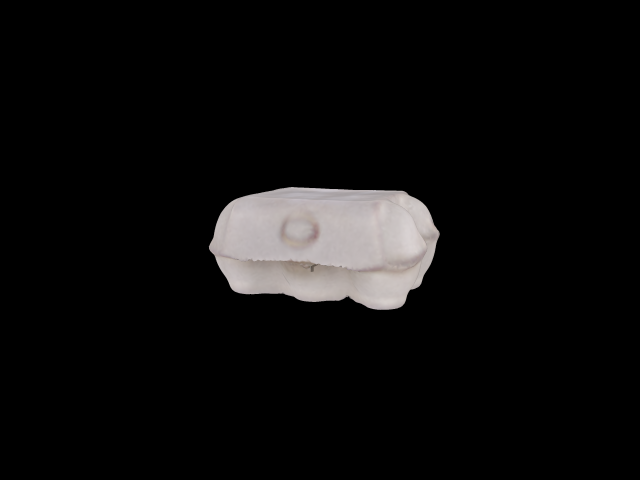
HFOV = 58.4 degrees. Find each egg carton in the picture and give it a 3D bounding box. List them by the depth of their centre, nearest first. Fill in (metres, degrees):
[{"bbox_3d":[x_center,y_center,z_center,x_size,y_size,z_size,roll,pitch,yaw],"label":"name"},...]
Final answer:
[{"bbox_3d":[0.004,0.001,0.400,0.150,0.069,0.107,4,11,20],"label":"egg carton"}]
